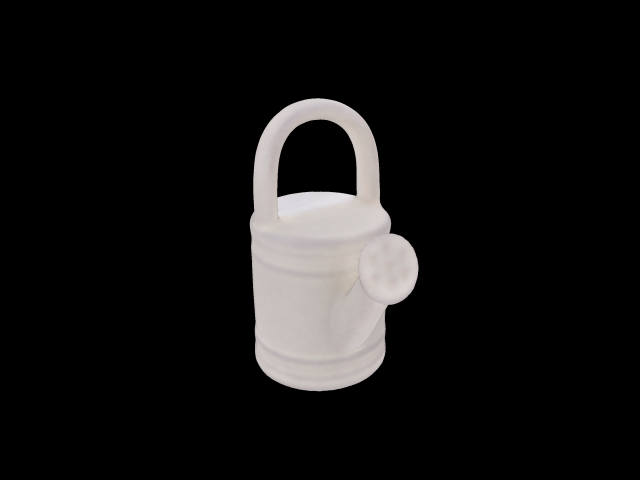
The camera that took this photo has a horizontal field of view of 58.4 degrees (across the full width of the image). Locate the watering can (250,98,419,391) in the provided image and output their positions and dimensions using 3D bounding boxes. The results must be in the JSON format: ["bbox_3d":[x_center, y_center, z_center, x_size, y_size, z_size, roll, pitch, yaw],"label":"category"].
[{"bbox_3d":[0.006,0.001,0.401,0.172,0.194,0.101,19,30,37],"label":"watering can"}]
